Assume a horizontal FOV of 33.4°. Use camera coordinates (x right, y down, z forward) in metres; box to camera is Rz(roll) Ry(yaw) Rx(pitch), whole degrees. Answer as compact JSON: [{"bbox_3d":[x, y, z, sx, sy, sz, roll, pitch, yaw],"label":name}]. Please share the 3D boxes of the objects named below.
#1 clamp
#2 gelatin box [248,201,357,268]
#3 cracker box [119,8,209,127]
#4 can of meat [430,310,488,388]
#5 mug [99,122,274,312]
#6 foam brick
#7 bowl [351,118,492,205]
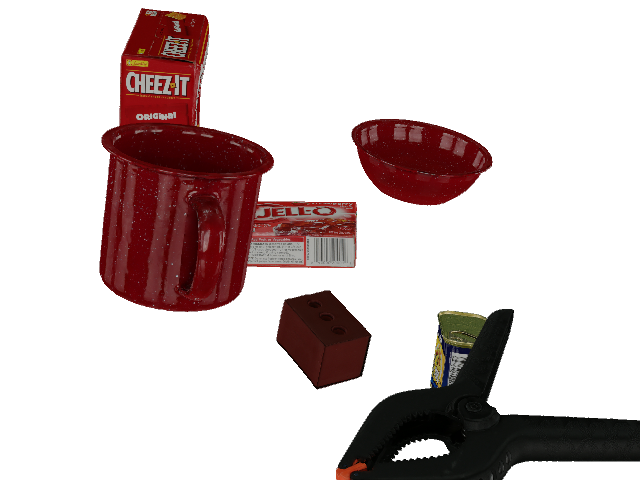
[{"bbox_3d":[0.095,0.113,0.684,0.209,0.036,0.165,-15,33,-21],"label":"clamp"},{"bbox_3d":[-0.016,-0.006,0.828,0.089,0.030,0.073,1,22,2],"label":"gelatin box"},{"bbox_3d":[-0.143,-0.087,0.981,0.072,0.214,0.164,4,26,-6],"label":"cracker box"},{"bbox_3d":[0.150,0.131,1.139,0.057,0.084,0.102,7,14,0],"label":"can of meat"},{"bbox_3d":[-0.073,-0.008,0.576,0.093,0.081,0.117,1,22,-24],"label":"mug"},{"bbox_3d":[0.002,0.091,0.991,0.052,0.051,0.078,-12,37,-31],"label":"foam brick"},{"bbox_3d":[0.109,-0.084,1.209,0.162,0.055,0.162,8,26,-4],"label":"bowl"}]
